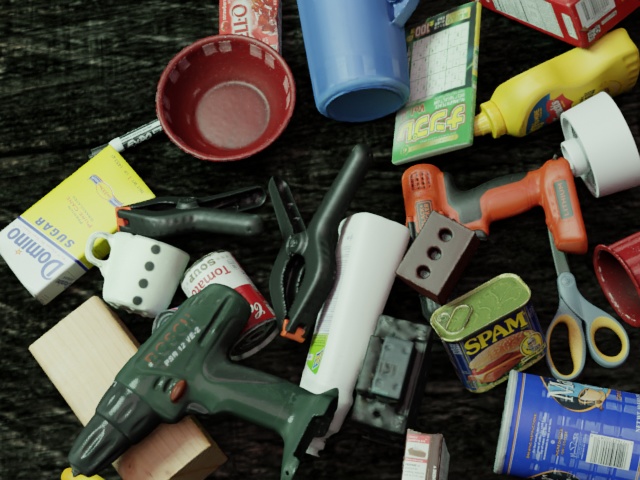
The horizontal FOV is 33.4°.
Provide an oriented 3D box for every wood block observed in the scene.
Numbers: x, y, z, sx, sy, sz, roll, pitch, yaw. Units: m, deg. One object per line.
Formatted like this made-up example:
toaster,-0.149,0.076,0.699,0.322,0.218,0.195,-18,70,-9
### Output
wood block,-0.199,0.170,1.113,0.090,0.091,0.206,-39,70,-8

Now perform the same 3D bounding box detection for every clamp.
clamp,-0.007,0.001,1.124,0.165,0.036,0.210,-25,52,47
clamp,-0.136,-0.025,1.158,0.171,0.120,0.039,-9,105,-7

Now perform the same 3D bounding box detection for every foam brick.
foam brick,0.120,0.019,1.091,0.053,0.051,0.078,29,85,19

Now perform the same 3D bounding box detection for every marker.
marker,-0.217,-0.122,1.261,0.121,0.020,0.020,-26,69,-2

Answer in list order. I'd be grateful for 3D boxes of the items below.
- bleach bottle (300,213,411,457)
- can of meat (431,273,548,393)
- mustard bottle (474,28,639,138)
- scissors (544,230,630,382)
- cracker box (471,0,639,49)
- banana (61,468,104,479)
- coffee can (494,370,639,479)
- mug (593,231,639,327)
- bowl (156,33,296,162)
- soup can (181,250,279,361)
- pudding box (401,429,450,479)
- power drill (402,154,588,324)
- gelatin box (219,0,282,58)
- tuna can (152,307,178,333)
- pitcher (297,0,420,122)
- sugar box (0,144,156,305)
bleach bottle,0.023,0.101,1.116,0.068,0.103,0.251,20,80,-10
can of meat,0.175,0.097,1.088,0.102,0.084,0.057,-28,33,-3
mustard bottle,0.252,-0.161,1.173,0.191,0.096,0.058,-24,70,-2
scissors,0.281,0.054,1.132,0.096,0.016,0.201,4,71,11
cracker box,0.276,-0.311,1.194,0.164,0.072,0.214,-39,39,-8
banana,-0.204,0.313,1.089,0.069,0.037,0.198,-24,69,-4
coffee can,0.247,0.190,1.040,0.140,0.103,0.103,9,71,10
mug,0.345,0.038,1.087,0.081,0.093,0.117,-25,40,-7
bowl,-0.106,-0.156,1.237,0.162,0.055,0.162,-1,72,4
soup can,-0.096,0.070,1.149,0.068,0.068,0.102,-35,69,-6
pudding box,0.101,0.240,1.036,0.039,0.113,0.090,4,70,11
power drill,0.185,-0.007,1.138,0.188,0.057,0.184,-10,71,10
gelatin box,-0.084,-0.254,1.287,0.073,0.030,0.089,-3,69,6
tuna can,-0.139,0.111,1.130,0.033,0.086,0.086,-17,62,-42
pitcher,0.044,-0.267,1.220,0.145,0.149,0.243,-4,72,-8
sugar box,-0.277,-0.018,1.217,0.176,0.048,0.093,-40,70,-9
